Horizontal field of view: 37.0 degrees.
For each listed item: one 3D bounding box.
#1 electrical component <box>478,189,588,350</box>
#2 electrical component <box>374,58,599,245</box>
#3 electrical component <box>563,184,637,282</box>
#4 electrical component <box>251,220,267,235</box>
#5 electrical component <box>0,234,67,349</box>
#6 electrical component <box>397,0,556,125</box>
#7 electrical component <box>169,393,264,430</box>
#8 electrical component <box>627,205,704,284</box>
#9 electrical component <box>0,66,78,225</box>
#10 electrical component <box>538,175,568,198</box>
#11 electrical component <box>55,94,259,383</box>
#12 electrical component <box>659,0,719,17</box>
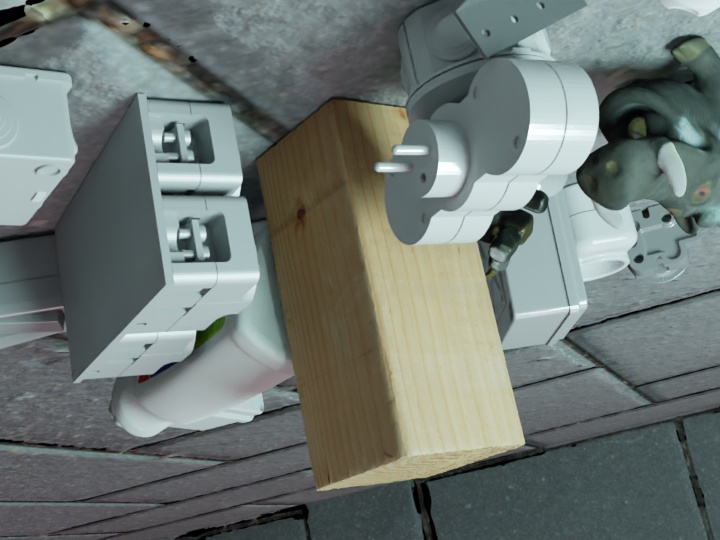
[{"bbox_3d":[0.126,-0.004,0.817,0.056,0.108,0.108,-8,163,-3],"label":"electrical component"},{"bbox_3d":[0.043,-0.053,0.513,0.074,0.052,0.138,-3,162,-27],"label":"electrical component"},{"bbox_3d":[0.181,-0.027,0.863,0.054,0.059,0.095,-9,163,-10],"label":"electrical component"},{"bbox_3d":[-0.080,0.001,0.798,0.076,0.047,0.083,-10,163,-4],"label":"electrical component"},{"bbox_3d":[-0.241,0.018,0.725,0.096,0.061,0.061,-9,163,-9],"label":"electrical component"},{"bbox_3d":[0.060,-0.103,0.548,0.080,0.051,0.080,-11,163,-3],"label":"electrical component"},{"bbox_3d":[-0.126,0.070,0.878,0.057,0.113,0.078,-16,163,20],"label":"electrical component"},{"bbox_3d":[0.258,-0.021,0.939,0.078,0.058,0.057,-16,160,16],"label":"electrical component"},{"bbox_3d":[-0.195,-0.059,0.525,0.100,0.048,0.100,0,160,-35],"label":"electrical component"},{"bbox_3d":[0.104,-0.065,0.717,0.048,0.048,0.062,-2,169,-29],"label":"electrical component"},{"bbox_3d":[-0.122,-0.011,0.632,0.060,0.105,0.186,-2,161,-30],"label":"electrical component"},{"bbox_3d":[0.160,-0.147,0.484,0.043,0.043,0.062,-7,161,-14],"label":"electrical component"}]
